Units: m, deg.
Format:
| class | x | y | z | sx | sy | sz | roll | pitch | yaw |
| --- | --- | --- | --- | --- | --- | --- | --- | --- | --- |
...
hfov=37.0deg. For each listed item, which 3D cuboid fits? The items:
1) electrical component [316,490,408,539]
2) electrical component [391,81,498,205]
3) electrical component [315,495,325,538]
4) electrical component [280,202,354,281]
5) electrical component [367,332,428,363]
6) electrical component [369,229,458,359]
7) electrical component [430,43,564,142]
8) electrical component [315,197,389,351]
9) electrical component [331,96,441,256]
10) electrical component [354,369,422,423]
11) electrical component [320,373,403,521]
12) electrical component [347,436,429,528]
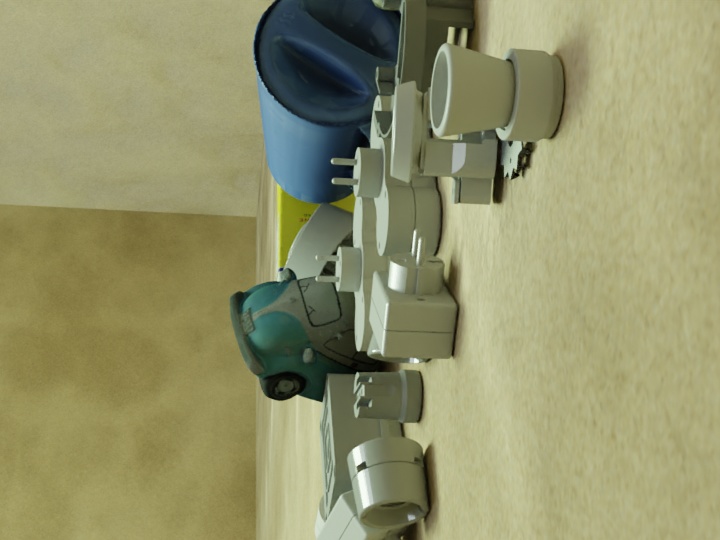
| class | x | y | z | sx | sy | sz | roll | pitch | yaw |
| --- | --- | --- | --- | --- | --- | --- | --- | --- | --- |
| electrical component | 0.013 | 0.209 | 0.809 | 0.076 | 0.047 | 0.065 | 53 | 138 | 28 |
| electrical component | 0.047 | -0.077 | 0.612 | 0.058 | 0.057 | 0.078 | -82 | -5 | -85 |
| electrical component | -0.008 | 0.247 | 0.943 | 0.138 | 0.052 | 0.073 | -96 | 12 | -45 |
| electrical component | -0.031 | -0.013 | 1.021 | 0.099 | 0.064 | 0.099 | -61 | -4 | -8 |
| electrical component | 0.030 | 0.032 | 0.786 | 0.044 | 0.044 | 0.065 | 124 | 152 | -75 |
| electrical component | 0.036 | 0.012 | 0.719 | 0.065 | 0.047 | 0.076 | -111 | 24 | -70 |
| electrical component | 0.065 | -0.085 | 0.519 | 0.045 | 0.055 | 0.045 | -178 | 90 | -82 |
| electrical component | 0.000 | 0.000 | 0.883 | 0.052 | 0.074 | 0.138 | 110 | 160 | -65 |
| electrical component | 0.015 | -0.072 | 0.798 | 0.052 | 0.074 | 0.138 | 104 | 166 | -55 |
| electrical component | 0.020 | 0.095 | 0.809 | 0.040 | 0.046 | 0.040 | -178 | 90 | -82 |
| electrical component | 0.001 | 0.148 | 0.891 | 0.113 | 0.057 | 0.078 | -97 | 12 | -48 |
| electrical component | 0.021 | 0.152 | 0.765 | 0.055 | 0.055 | 0.047 | 103 | 163 | -52 |
